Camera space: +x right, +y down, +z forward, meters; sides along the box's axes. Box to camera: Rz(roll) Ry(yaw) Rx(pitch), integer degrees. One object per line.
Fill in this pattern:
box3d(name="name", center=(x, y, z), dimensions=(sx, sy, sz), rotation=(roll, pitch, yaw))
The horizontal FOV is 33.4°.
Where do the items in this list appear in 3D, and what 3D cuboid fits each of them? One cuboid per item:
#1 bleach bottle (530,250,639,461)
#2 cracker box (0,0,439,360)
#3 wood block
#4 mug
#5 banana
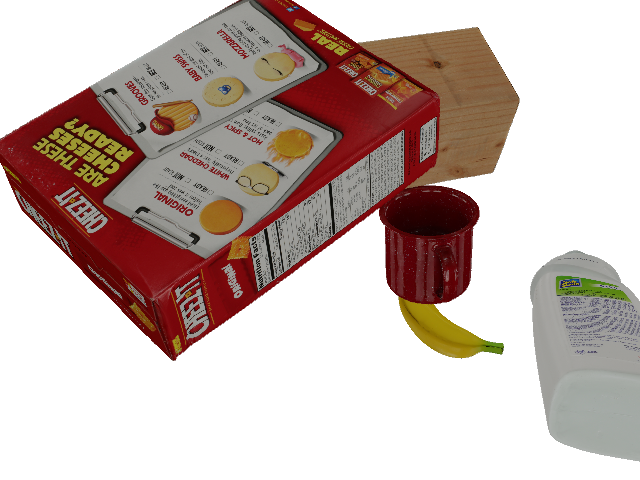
box3d(name="bleach bottle", center=(0.216, 0.070, 0.822), dimensions=(0.102, 0.068, 0.250), rotation=(9, 23, 4))
box3d(name="cracker box", center=(-0.059, -0.051, 0.649), dimensions=(0.213, 0.072, 0.164), rotation=(-37, 56, -22))
box3d(name="wood block", center=(0.039, -0.098, 0.851), dimensions=(0.205, 0.091, 0.090), rotation=(-10, -35, -16))
box3d(name="mug", center=(0.105, 0.012, 0.996), dimensions=(0.093, 0.081, 0.117), rotation=(-10, 34, -11))
box3d(name="banana", center=(0.127, 0.085, 1.205), dimensions=(0.069, 0.037, 0.198), rotation=(4, 23, -26))
